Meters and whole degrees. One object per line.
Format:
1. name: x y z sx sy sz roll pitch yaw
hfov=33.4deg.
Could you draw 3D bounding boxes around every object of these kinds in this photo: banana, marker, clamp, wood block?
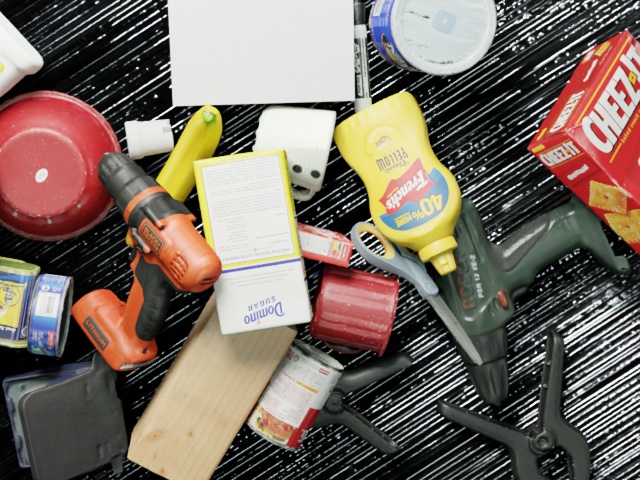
1. banana: -0.148 -0.073 1.113 0.037 0.069 0.198 40 124 10
2. marker: 0.043 -0.197 1.142 0.020 0.020 0.121 -5 101 -5
3. clamp: 0.021 0.186 1.203 0.171 0.039 0.120 -1 96 0
4. clamp: 0.258 0.219 1.236 0.164 0.036 0.210 -38 99 2
5. wood block: -0.116 0.155 1.155 0.090 0.091 0.206 29 96 -11

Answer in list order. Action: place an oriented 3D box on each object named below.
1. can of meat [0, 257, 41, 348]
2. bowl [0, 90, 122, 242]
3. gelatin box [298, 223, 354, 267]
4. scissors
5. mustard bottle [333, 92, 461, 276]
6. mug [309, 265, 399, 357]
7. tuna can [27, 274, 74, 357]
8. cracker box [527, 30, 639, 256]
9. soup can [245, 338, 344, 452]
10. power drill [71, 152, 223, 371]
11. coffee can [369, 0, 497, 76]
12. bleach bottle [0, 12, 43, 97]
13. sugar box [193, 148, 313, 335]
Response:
1. can of meat: -0.351 0.062 1.129 0.102 0.057 0.084 10 98 -8
2. bowl: -0.287 -0.073 1.111 0.162 0.055 0.162 -1 101 -6
3. gelatin box: -0.008 0.001 1.139 0.073 0.089 0.030 15 95 -9
4. scissors: 0.096 0.048 1.126 0.096 0.202 0.016 -2 146 -32
5. mustard bottle: 0.094 -0.052 1.123 0.096 0.058 0.191 -26 82 10
6. mug: 0.033 0.082 1.166 0.081 0.093 0.117 12 136 -4
7. tuna can: -0.284 0.079 1.125 0.033 0.086 0.086 8 100 -6
8. cracker box: 0.346 -0.091 1.133 0.213 0.072 0.164 42 62 -12
9. soup can: -0.027 0.165 1.146 0.068 0.068 0.102 29 93 -11
10. power drill: -0.193 0.027 1.093 0.184 0.057 0.188 48 128 26
11. coffee can: 0.111 -0.221 1.083 0.102 0.140 0.103 -1 101 -6
12. bleach bottle: -0.407 -0.133 1.084 0.251 0.068 0.102 -41 101 5
13. sugar box: -0.066 0.001 1.070 0.093 0.048 0.176 -8 94 4
